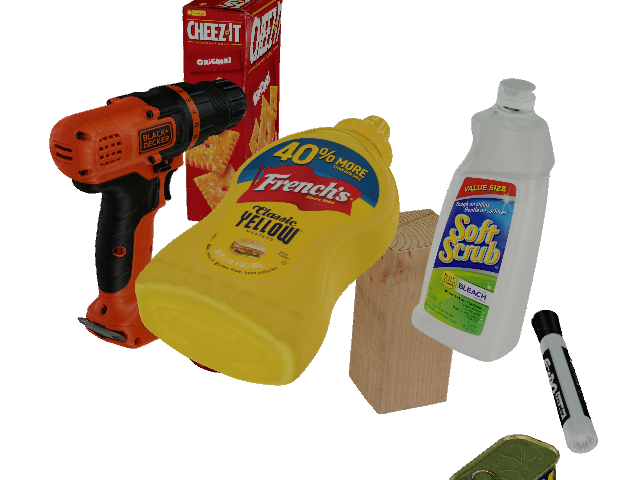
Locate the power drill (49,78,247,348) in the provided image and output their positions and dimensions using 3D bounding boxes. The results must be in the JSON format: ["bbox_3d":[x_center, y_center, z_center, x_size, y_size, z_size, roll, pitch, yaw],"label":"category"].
[{"bbox_3d":[-0.123,-0.025,0.819,0.057,0.188,0.184,17,27,35],"label":"power drill"}]

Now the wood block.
[{"bbox_3d":[0.094,0.080,1.199,0.090,0.206,0.090,-7,27,-21],"label":"wood block"}]

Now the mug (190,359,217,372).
[{"bbox_3d":[-0.082,0.072,0.963,0.093,0.081,0.117,-16,36,-20],"label":"mug"}]

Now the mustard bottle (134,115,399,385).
[{"bbox_3d":[-0.011,-0.010,0.588,0.096,0.058,0.191,19,47,22],"label":"mustard bottle"}]

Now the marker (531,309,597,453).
[{"bbox_3d":[0.158,0.088,0.700,0.020,0.020,0.121,0,37,-2],"label":"marker"}]

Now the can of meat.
[{"bbox_3d":[0.157,0.226,0.898,0.058,0.084,0.101,16,30,43],"label":"can of meat"}]

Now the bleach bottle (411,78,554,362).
[{"bbox_3d":[0.145,-0.021,0.932,0.103,0.251,0.067,27,36,34],"label":"bleach bottle"}]

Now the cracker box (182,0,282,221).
[{"bbox_3d":[-0.085,-0.143,1.091,0.072,0.214,0.164,6,22,8],"label":"cracker box"}]
